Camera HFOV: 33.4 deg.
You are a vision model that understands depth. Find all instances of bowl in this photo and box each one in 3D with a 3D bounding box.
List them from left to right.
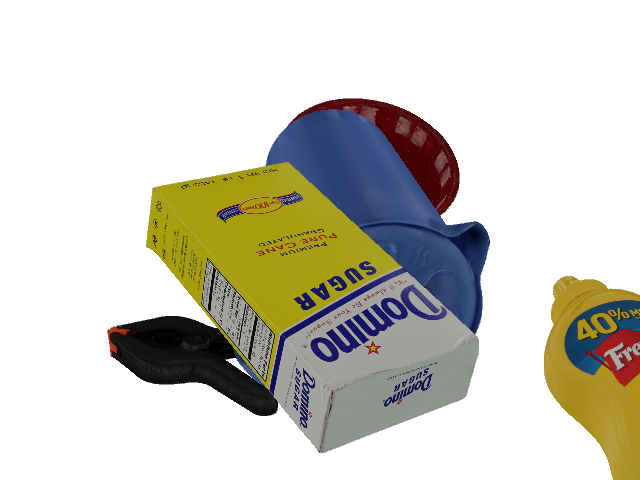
[{"bbox_3d":[0.039,-0.052,0.950,0.162,0.162,0.055,0,-40,-12],"label":"bowl"}]

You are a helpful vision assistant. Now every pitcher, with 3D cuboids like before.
[{"bbox_3d":[0.014,0.000,0.780,0.149,0.145,0.243,5,26,-12],"label":"pitcher"}]

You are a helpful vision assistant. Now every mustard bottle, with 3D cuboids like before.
[{"bbox_3d":[0.185,0.081,0.618,0.096,0.058,0.192,-13,35,-10],"label":"mustard bottle"}]

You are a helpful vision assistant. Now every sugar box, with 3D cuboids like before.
[{"bbox_3d":[-0.009,0.025,0.551,0.093,0.048,0.176,-15,39,-33],"label":"sugar box"}]

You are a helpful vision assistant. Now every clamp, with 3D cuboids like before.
[{"bbox_3d":[-0.096,0.094,0.925,0.172,0.039,0.120,14,26,16],"label":"clamp"}]
